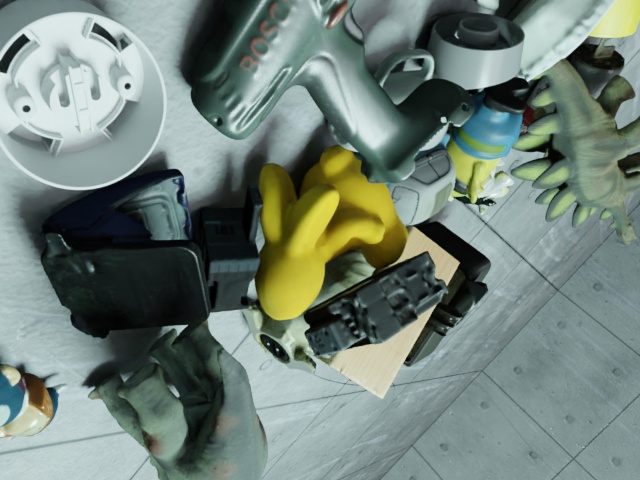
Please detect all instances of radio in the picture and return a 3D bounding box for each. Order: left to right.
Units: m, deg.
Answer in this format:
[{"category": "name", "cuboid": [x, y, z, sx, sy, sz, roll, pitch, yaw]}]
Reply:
[{"category": "radio", "cuboid": [0.171, 0.089, 0.899, 0.073, 0.131, 0.229, -15, 140, -42]}]

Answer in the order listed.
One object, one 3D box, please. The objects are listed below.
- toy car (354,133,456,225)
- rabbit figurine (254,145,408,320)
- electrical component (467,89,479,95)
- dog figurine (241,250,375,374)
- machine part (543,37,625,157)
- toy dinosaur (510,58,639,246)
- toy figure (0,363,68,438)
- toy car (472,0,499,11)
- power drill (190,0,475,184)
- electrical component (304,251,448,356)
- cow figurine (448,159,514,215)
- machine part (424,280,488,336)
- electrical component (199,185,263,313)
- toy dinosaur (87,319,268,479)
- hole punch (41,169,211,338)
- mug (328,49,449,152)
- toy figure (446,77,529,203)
[{"category": "toy car", "cuboid": [0.103, -0.069, 0.634, 0.162, 0.103, 0.109, -26, 147, -27]}, {"category": "rabbit figurine", "cuboid": [-0.001, -0.002, 0.533, 0.173, 0.122, 0.162, -51, 149, -25]}, {"category": "electrical component", "cuboid": [0.171, -0.197, 0.636, 0.094, 0.021, 0.063, -11, 137, -45]}, {"category": "dog figurine", "cuboid": [0.005, 0.064, 0.701, 0.190, 0.121, 0.172, -47, -168, -34]}, {"category": "machine part", "cuboid": [0.416, -0.222, 0.870, 0.079, 0.079, 0.243, -31, 150, -24]}, {"category": "toy dinosaur", "cuboid": [0.382, -0.133, 0.774, 0.198, 0.105, 0.470, -34, 125, 9]}, {"category": "toy figure", "cuboid": [-0.274, 0.139, 0.460, 0.064, 0.058, 0.154, -5, 151, 7]}, {"category": "toy car", "cuboid": [0.132, -0.269, 0.453, 0.073, 0.056, 0.201, -52, 152, 13]}, {"category": "power drill", "cuboid": [0.031, -0.147, 0.405, 0.232, 0.086, 0.207, -47, 133, 14]}, {"category": "electrical component", "cuboid": [0.049, 0.072, 0.560, 0.134, 0.058, 0.115, -26, 175, -31]}, {"category": "cow figurine", "cuboid": [0.242, -0.084, 0.832, 0.098, 0.068, 0.167, -44, 149, 10]}, {"category": "machine part", "cuboid": [0.191, 0.096, 0.755, 0.084, 0.039, 0.139, -50, 161, 30]}, {"category": "electrical component", "cuboid": [-0.085, 0.005, 0.499, 0.048, 0.075, 0.119, -3, 139, -19]}, {"category": "toy dinosaur", "cuboid": [-0.111, 0.184, 0.515, 0.131, 0.192, 0.405, -41, -172, -24]}, {"category": "hole punch", "cuboid": [-0.152, 0.010, 0.437, 0.116, 0.092, 0.142, -5, 144, -9]}, {"category": "mug", "cuboid": [0.067, -0.131, 0.528, 0.107, 0.081, 0.109, -16, 147, -27]}, {"category": "toy figure", "cuboid": [0.197, -0.126, 0.678, 0.082, 0.089, 0.180, -41, 159, -26]}]
